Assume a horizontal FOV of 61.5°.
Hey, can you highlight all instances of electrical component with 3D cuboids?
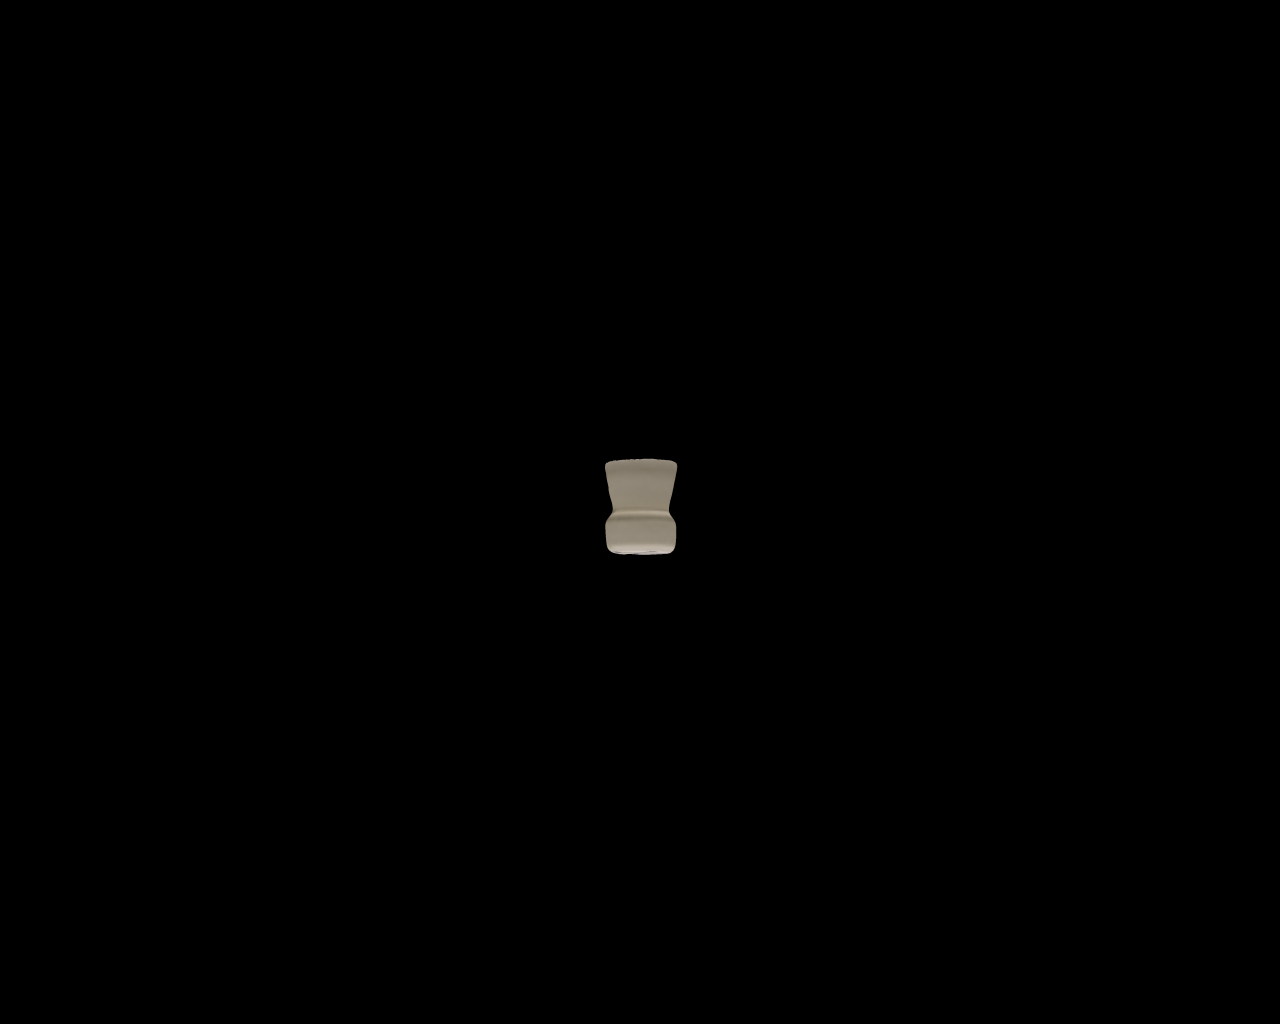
[{"bbox_3d":[0.001,-0.003,0.650,0.045,0.055,0.045,0,-5,0],"label":"electrical component"}]
